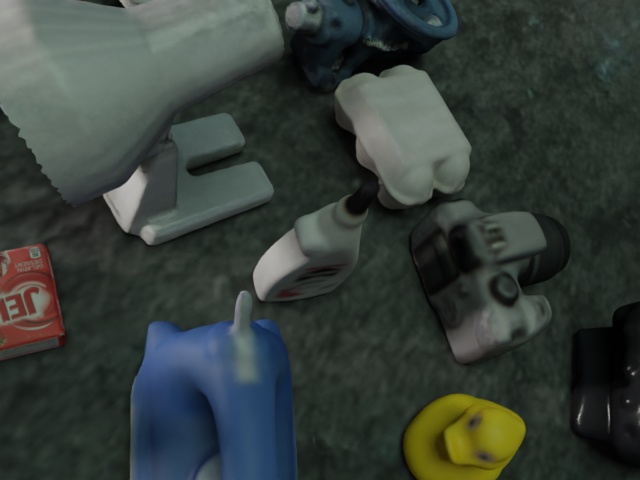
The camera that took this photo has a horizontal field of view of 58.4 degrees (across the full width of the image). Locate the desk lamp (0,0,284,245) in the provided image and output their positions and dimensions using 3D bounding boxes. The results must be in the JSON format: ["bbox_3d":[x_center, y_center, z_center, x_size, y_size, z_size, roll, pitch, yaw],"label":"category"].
[{"bbox_3d":[-0.118,-0.087,0.405,0.204,0.213,0.118,-24,76,-29],"label":"desk lamp"}]

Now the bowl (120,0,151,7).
[{"bbox_3d":[-0.131,-0.253,0.562,0.168,0.074,0.167,9,63,-17],"label":"bowl"}]

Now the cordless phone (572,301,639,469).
[{"bbox_3d":[0.315,0.115,0.491,0.094,0.185,0.147,18,60,-12],"label":"cordless phone"}]

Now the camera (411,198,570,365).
[{"bbox_3d":[0.176,0.025,0.530,0.137,0.100,0.143,-10,69,-25],"label":"camera"}]

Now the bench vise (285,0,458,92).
[{"bbox_3d":[0.076,-0.238,0.549,0.121,0.219,0.208,45,58,4],"label":"bench vise"}]

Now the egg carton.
[{"bbox_3d":[0.082,-0.105,0.575,0.107,0.069,0.150,-20,74,-28],"label":"egg carton"}]

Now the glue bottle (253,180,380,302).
[{"bbox_3d":[0.004,0.002,0.433,0.078,0.173,0.037,-11,70,-25],"label":"glue bottle"}]

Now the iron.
[{"bbox_3d":[-0.052,0.162,0.352,0.119,0.141,0.258,1,65,-21],"label":"iron"}]

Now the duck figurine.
[{"bbox_3d":[0.128,0.157,0.456,0.105,0.086,0.077,-6,68,-23],"label":"duck figurine"}]
